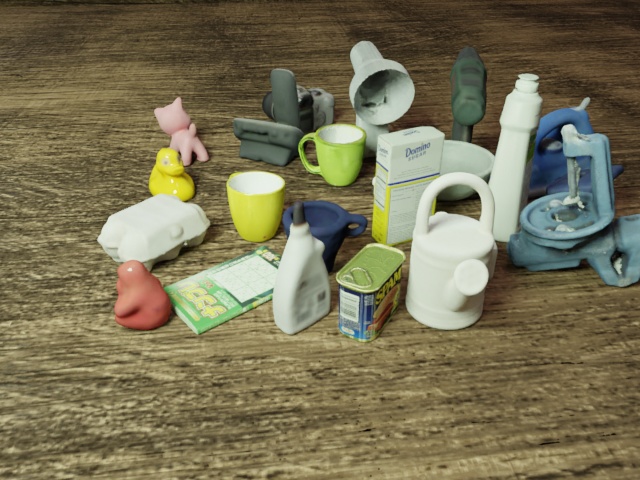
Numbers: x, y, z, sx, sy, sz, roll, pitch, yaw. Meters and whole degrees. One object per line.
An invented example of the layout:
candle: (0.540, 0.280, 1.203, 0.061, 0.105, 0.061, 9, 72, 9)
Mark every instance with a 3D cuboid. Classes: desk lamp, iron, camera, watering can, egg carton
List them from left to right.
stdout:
egg carton: (-0.246, -0.012, 0.859, 0.107, 0.069, 0.151, 22, 38, 31)
camera: (-0.058, -0.310, 1.308, 0.143, 0.101, 0.136, -24, 39, -33)
desk lamp: (0.101, -0.275, 1.147, 0.118, 0.214, 0.203, -7, 33, -10)
watering can: (0.167, 0.011, 0.705, 0.101, 0.194, 0.172, -13, 34, -19)
iron: (0.412, -0.169, 1.045, 0.259, 0.141, 0.118, -23, 38, -32)

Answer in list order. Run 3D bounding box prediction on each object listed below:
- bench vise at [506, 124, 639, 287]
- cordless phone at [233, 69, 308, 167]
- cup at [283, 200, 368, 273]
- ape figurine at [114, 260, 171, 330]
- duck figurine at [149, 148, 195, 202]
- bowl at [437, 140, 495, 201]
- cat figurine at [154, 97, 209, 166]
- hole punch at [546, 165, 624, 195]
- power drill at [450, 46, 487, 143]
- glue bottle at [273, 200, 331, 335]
bench vise: (0.375, -0.052, 0.782, 0.207, 0.220, 0.121, -3, 32, -5)
cordless phone: (-0.101, -0.253, 1.136, 0.147, 0.185, 0.094, 10, 33, 16)
cup: (0.007, 0.003, 0.812, 0.118, 0.095, 0.091, -1, 32, -2)
ape figurine: (-0.228, 0.064, 0.716, 0.076, 0.092, 0.078, 17, 36, 25)
duck figurine: (-0.269, -0.124, 1.023, 0.078, 0.086, 0.104, -22, 38, -31)
bowl: (0.225, -0.116, 1.023, 0.167, 0.075, 0.167, 0, 32, 0)
cat figurine: (-0.281, -0.225, 1.156, 0.067, 0.118, 0.127, -23, 39, -32)
hole punch: (0.438, -0.085, 0.958, 0.100, 0.091, 0.109, 26, 40, 35)
power drill: (0.274, -0.241, 1.097, 0.075, 0.208, 0.229, 5, 32, 8)
glue bottle: (-0.022, 0.030, 0.694, 0.078, 0.173, 0.037, -26, 40, -35)
